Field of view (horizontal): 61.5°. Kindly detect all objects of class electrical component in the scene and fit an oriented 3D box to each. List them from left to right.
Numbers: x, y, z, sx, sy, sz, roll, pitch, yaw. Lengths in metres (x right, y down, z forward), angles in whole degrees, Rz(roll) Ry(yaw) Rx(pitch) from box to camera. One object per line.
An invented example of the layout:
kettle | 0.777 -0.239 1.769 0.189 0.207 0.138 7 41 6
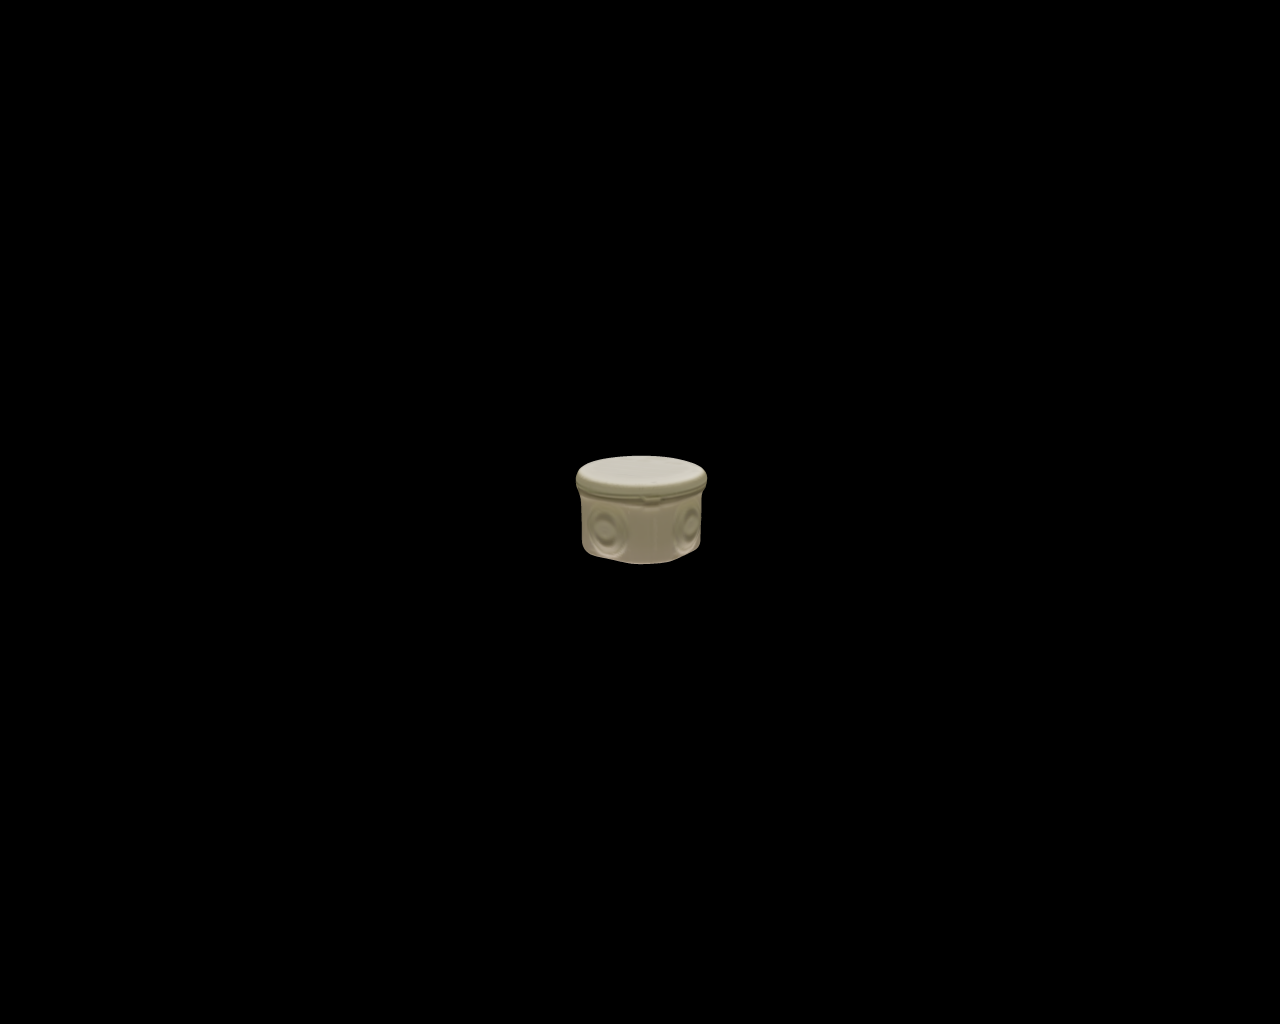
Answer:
electrical component | 0.001 -0.003 0.650 0.080 0.051 0.080 0 16 0
